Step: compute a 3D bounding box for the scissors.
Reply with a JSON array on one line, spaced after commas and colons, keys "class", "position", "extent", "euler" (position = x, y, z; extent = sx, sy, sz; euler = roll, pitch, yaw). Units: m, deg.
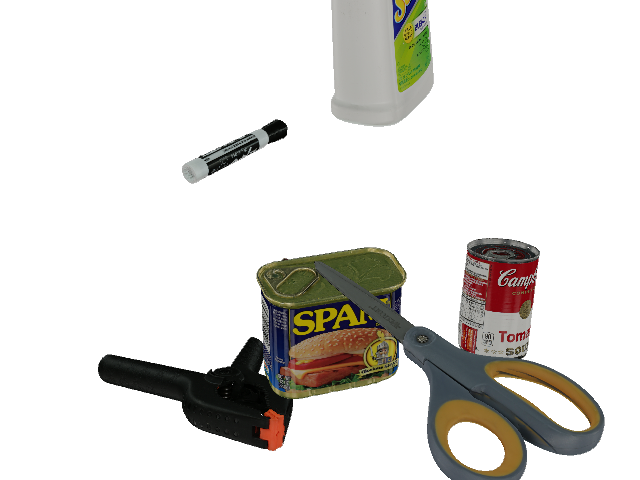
[{"class": "scissors", "position": [0.050, 0.070, 0.569], "extent": [0.202, 0.016, 0.096], "euler": [23, 44, 31]}]

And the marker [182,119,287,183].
[{"class": "marker", "position": [-0.074, -0.082, 0.962], "extent": [0.020, 0.020, 0.120], "euler": [0, 24, 47]}]

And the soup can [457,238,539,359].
[{"class": "soup can", "position": [0.168, 0.056, 1.011], "extent": [0.068, 0.102, 0.068], "euler": [3, 17, -1]}]

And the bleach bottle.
[{"class": "bleach bottle", "position": [0.043, -0.224, 0.842], "extent": [0.068, 0.251, 0.102], "euler": [12, 37, 27]}]

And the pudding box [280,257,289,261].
[{"class": "pudding box", "position": [-0.002, 0.079, 1.159], "extent": [0.114, 0.090, 0.039], "euler": [21, 44, 24]}]

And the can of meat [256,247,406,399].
[{"class": "can of meat", "position": [0.008, 0.059, 0.759], "extent": [0.102, 0.084, 0.057], "euler": [-9, 31, -14]}]

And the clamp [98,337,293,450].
[{"class": "clamp", "position": [-0.078, 0.128, 0.934], "extent": [0.164, 0.036, 0.210], "euler": [-8, 16, -36]}]
